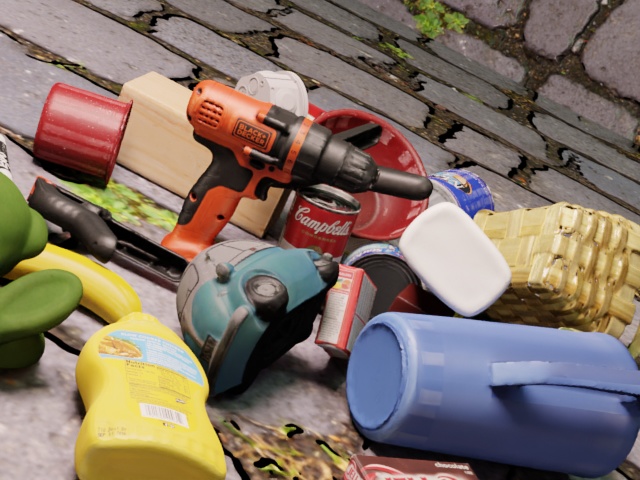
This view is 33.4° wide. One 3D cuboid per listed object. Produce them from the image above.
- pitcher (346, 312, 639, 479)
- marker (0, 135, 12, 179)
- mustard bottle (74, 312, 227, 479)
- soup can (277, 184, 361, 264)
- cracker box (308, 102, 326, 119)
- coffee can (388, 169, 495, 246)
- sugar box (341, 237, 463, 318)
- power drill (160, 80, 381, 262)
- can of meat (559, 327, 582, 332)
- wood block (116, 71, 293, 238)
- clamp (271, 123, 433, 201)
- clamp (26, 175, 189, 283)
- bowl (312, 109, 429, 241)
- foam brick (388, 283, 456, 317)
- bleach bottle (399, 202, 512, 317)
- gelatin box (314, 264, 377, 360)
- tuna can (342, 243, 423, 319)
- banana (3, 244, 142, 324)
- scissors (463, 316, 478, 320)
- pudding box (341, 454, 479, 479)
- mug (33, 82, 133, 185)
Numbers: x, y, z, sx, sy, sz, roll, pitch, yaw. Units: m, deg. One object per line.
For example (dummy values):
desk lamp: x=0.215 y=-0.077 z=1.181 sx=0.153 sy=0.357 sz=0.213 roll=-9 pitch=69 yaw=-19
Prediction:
pitcher: x=0.155 y=0.128 z=0.919 sx=0.242 sy=0.149 sz=0.145 roll=11 pitch=26 yaw=-27
marker: x=-0.305 y=-0.068 z=1.017 sx=0.020 sy=0.020 sz=0.121 roll=14 pitch=24 yaw=-28
mustard bottle: x=-0.125 y=0.107 z=0.754 sx=0.096 sy=0.058 sz=0.192 roll=18 pitch=22 yaw=-21
soup can: x=-0.007 y=0.001 z=1.074 sx=0.068 sy=0.102 sz=0.068 roll=18 pitch=21 yaw=-7
cracker box: x=0.005 y=-0.110 z=1.407 sx=0.214 sy=0.072 sz=0.164 roll=31 pitch=22 yaw=10
coffee can: x=0.151 y=-0.034 z=1.349 sx=0.103 sy=0.103 sz=0.140 roll=33 pitch=22 yaw=19
sugar box: x=0.071 y=0.040 z=1.164 sx=0.176 sy=0.048 sz=0.093 roll=31 pitch=21 yaw=23
power drill: x=-0.058 y=-0.034 z=0.986 sx=0.184 sy=0.188 sz=0.057 roll=25 pitch=20 yaw=2
can of meat: x=0.251 y=0.147 z=1.061 sx=0.057 sy=0.084 sz=0.102 roll=19 pitch=22 yaw=-18
wood block: x=-0.128 y=-0.097 z=1.193 sx=0.206 sy=0.090 sz=0.090 roll=28 pitch=21 yaw=3
clamp: x=-0.006 y=-0.083 z=1.076 sx=0.209 sy=0.036 sz=0.164 roll=1 pitch=25 yaw=-10
clamp: x=-0.197 y=-0.009 z=0.964 sx=0.172 sy=0.039 sz=0.120 roll=33 pitch=0 yaw=39
bowl: x=0.038 y=-0.061 z=1.169 sx=0.161 sy=0.055 sz=0.162 roll=13 pitch=59 yaw=-23
foam brick: x=0.086 y=0.089 z=1.014 sx=0.053 sy=0.078 sz=0.051 roll=32 pitch=23 yaw=13
bleach bottle: x=0.125 y=0.019 z=1.035 sx=0.102 sy=0.068 sz=0.251 roll=48 pitch=2 yaw=2
gelatin box: x=0.023 y=0.067 z=0.956 sx=0.030 sy=0.073 sz=0.089 roll=12 pitch=-11 yaw=13
tuna can: x=0.059 y=0.047 z=1.073 sx=0.086 sy=0.086 sz=0.033 roll=23 pitch=19 yaw=-8
banana: x=-0.223 y=0.028 z=0.858 sx=0.197 sy=0.037 sz=0.069 roll=23 pitch=20 yaw=-9
scissors: x=0.149 y=0.073 z=1.216 sx=0.096 sy=0.016 sz=0.201 roll=22 pitch=21 yaw=-7
pudding box: x=0.080 y=0.204 z=0.790 sx=0.113 sy=0.039 sz=0.090 roll=13 pitch=25 yaw=-30
mug: x=-0.247 y=-0.112 z=1.109 sx=0.081 sy=0.093 sz=0.117 roll=17 pitch=-4 yaw=-9
